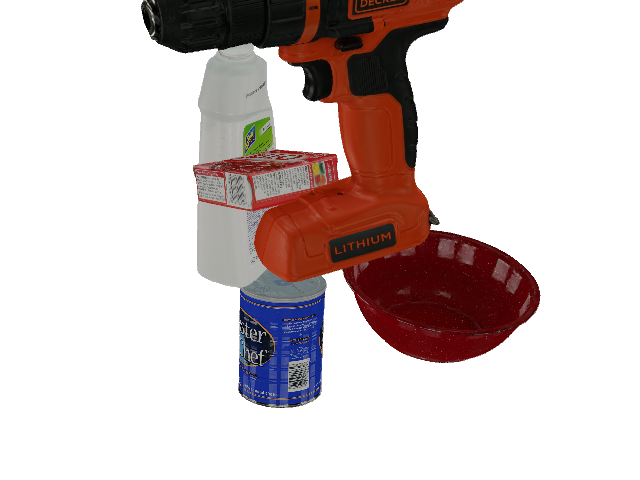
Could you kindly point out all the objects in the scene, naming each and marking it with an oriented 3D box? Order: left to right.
[{"bbox_3d":[-0.075,-0.082,0.997,0.068,0.251,0.102,15,37,17],"label":"bleach bottle"},{"bbox_3d":[-0.040,-0.045,0.767,0.073,0.030,0.089,-14,14,-29],"label":"gelatin box"},{"bbox_3d":[-0.047,0.113,1.271,0.103,0.140,0.103,2,19,-1],"label":"coffee can"},{"bbox_3d":[-0.001,-0.072,0.583,0.184,0.188,0.057,-15,36,-21],"label":"power drill"},{"bbox_3d":[0.095,0.052,0.876,0.162,0.055,0.162,5,28,-3],"label":"bowl"}]
